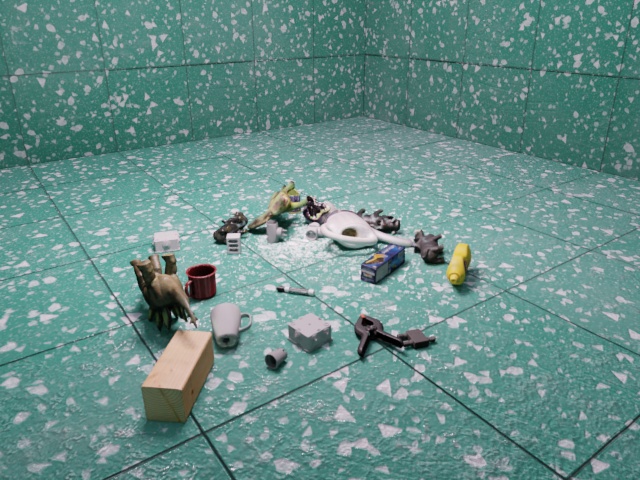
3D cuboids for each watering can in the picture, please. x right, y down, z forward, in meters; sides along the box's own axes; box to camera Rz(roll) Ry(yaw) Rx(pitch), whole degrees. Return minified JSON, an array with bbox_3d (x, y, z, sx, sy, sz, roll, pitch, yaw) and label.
[{"bbox_3d":[0.156,-0.030,1.924,0.347,0.102,0.228,6,21,-19],"label":"watering can"}]

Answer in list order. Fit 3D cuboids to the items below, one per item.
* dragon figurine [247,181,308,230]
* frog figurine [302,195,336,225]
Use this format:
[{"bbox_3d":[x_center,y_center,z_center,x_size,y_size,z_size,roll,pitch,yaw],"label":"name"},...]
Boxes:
[{"bbox_3d":[-0.198,-0.120,2.073,0.246,0.122,0.406,-34,5,-27],"label":"dragon figurine"},{"bbox_3d":[0.006,-0.107,2.120,0.137,0.124,0.158,8,-11,22],"label":"frog figurine"}]
